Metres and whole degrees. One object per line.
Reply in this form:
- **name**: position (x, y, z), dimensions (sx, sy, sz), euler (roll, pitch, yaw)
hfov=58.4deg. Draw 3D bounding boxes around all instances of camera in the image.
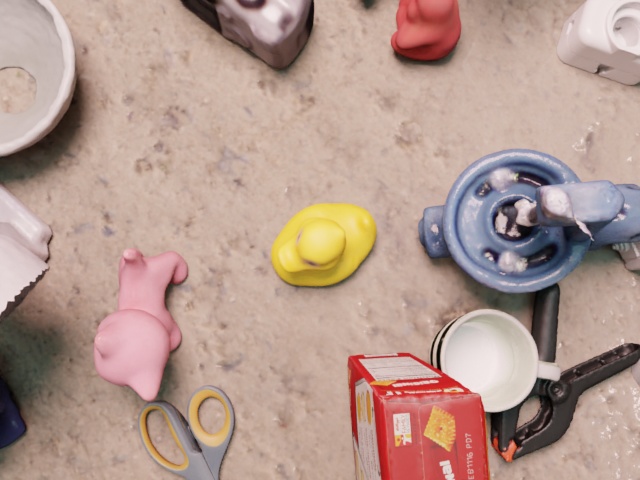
- **camera**: position (-0.055, -0.260, 0.528), dimensions (0.143, 0.100, 0.137), euler (36, 85, 0)

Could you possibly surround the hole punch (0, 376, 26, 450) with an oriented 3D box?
- **hole punch**: position (-0.330, 0.152, 0.485), dimensions (0.108, 0.091, 0.101), euler (-26, 87, -5)

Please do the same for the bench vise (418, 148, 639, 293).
- **bench vise**: position (0.199, -0.032, 0.467), dimensions (0.207, 0.219, 0.121), euler (-22, 87, -5)

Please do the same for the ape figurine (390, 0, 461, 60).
- **ape figurine**: position (0.102, -0.213, 0.539), dimensions (0.078, 0.092, 0.076), euler (-43, 89, -5)

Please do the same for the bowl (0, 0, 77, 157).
- **bowl**: position (-0.294, -0.149, 0.518), dimensions (0.167, 0.074, 0.167), euler (0, 86, -3)

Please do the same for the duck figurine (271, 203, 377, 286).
- **duck figurine**: position (0.005, 0.002, 0.520), dimensions (0.104, 0.086, 0.077), euler (-25, 87, -5)

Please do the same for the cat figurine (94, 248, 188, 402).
- **cat figurine**: position (-0.158, 0.068, 0.489), dimensions (0.067, 0.117, 0.128), euler (1, 86, -3)

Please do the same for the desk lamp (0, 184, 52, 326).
- **desk lamp**: position (-0.296, 0.010, 0.437), dimensions (0.203, 0.213, 0.118), euler (41, 85, 0)
